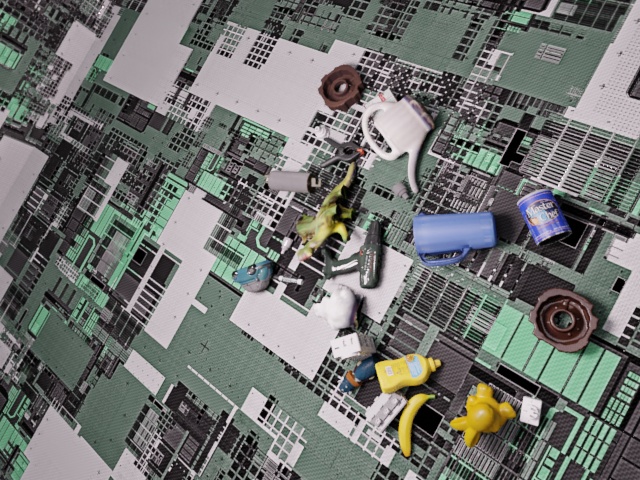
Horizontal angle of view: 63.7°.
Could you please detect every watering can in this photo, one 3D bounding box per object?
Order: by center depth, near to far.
[{"bbox_3d":[0.295,-0.347,1.754,0.223,0.104,0.351,-38,76,11],"label":"watering can"}]

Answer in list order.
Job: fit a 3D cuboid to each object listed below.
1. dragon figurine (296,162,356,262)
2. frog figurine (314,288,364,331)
[{"bbox_3d":[0.005,-0.091,1.798,0.241,0.120,0.420,-16,42,34],"label":"dragon figurine"},{"bbox_3d":[0.052,0.224,1.689,0.159,0.123,0.136,9,100,15],"label":"frog figurine"}]
